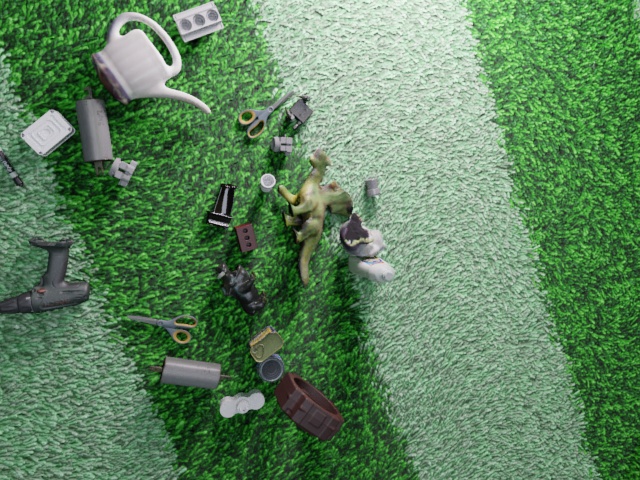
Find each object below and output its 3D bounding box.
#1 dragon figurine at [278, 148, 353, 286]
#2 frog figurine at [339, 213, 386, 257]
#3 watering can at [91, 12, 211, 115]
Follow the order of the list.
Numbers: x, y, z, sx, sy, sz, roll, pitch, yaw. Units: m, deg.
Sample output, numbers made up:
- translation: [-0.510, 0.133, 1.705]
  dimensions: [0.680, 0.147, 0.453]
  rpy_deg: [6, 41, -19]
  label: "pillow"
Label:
- translation: [0.005, -0.081, 1.613]
  dimensions: [0.244, 0.123, 0.405]
  rpy_deg: [-18, 107, -23]
  label: "dragon figurine"
- translation: [0.136, 0.003, 1.647]
  dimensions: [0.123, 0.139, 0.157]
  rpy_deg: [-52, 149, -3]
  label: "frog figurine"
- translation: [-0.480, -0.456, 1.437]
  dimensions: [0.225, 0.104, 0.345]
  rpy_deg: [-36, 102, -10]
  label: "watering can"
